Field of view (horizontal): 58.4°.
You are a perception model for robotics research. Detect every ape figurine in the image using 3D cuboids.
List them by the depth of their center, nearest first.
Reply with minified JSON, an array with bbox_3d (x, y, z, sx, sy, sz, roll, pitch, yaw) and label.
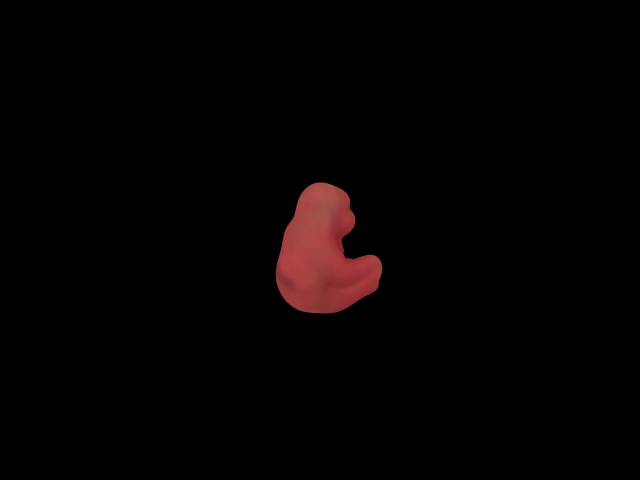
[{"bbox_3d":[0.004,0.001,0.400,0.076,0.092,0.077,-18,44,-19],"label":"ape figurine"}]
